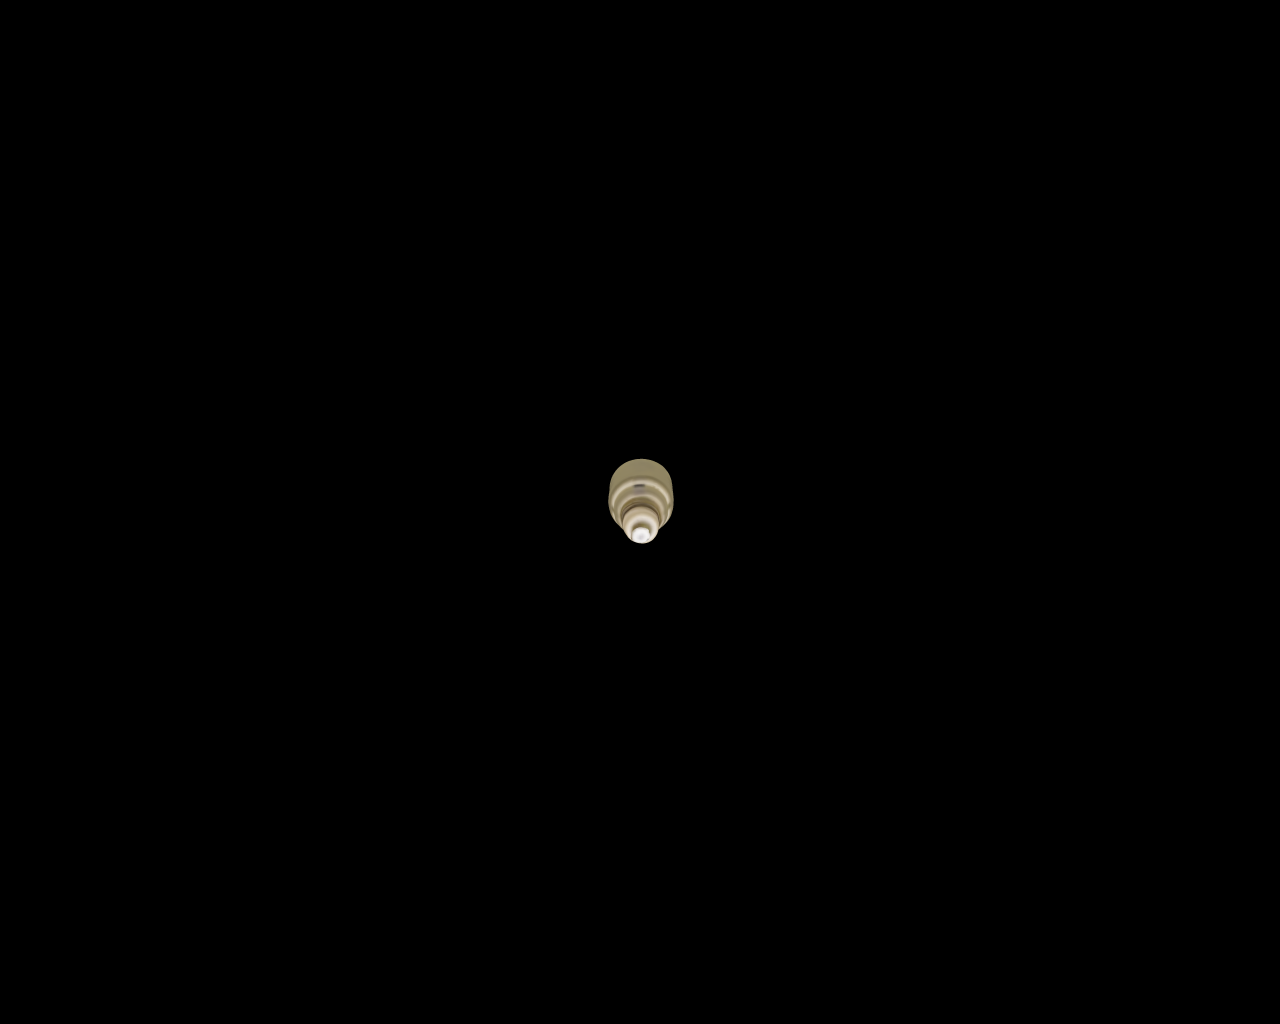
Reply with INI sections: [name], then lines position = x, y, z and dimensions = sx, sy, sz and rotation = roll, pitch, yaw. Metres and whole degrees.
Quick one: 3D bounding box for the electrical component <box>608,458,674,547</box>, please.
[electrical component]
position = 0.001, -0.003, 0.650
dimensions = 0.040, 0.040, 0.078
rotation = 0, 27, 0
